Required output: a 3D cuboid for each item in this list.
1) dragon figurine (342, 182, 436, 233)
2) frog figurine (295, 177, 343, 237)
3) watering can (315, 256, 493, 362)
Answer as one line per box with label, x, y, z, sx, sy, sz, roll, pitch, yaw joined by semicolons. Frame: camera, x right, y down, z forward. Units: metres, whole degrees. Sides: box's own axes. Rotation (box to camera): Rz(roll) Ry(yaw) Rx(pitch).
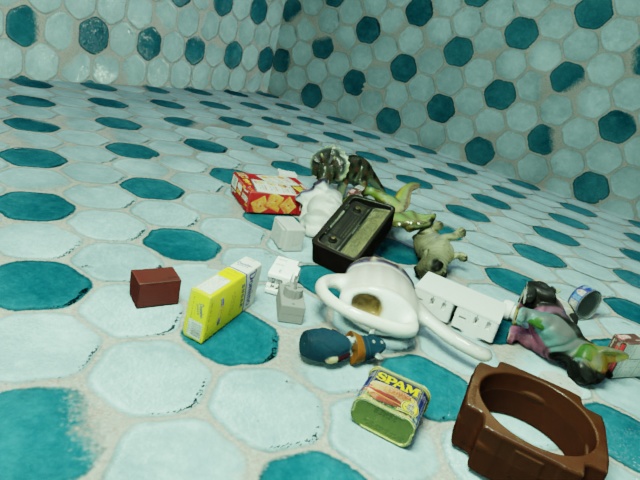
dragon figurine;0.221;-0.074;1.470;0.415;0.119;0.245;-26;36;-29
frog figurine;0.004;-0.072;1.432;0.137;0.163;0.120;-19;-32;9
watering can;0.158;0.134;1.025;0.348;0.102;0.228;20;21;1
